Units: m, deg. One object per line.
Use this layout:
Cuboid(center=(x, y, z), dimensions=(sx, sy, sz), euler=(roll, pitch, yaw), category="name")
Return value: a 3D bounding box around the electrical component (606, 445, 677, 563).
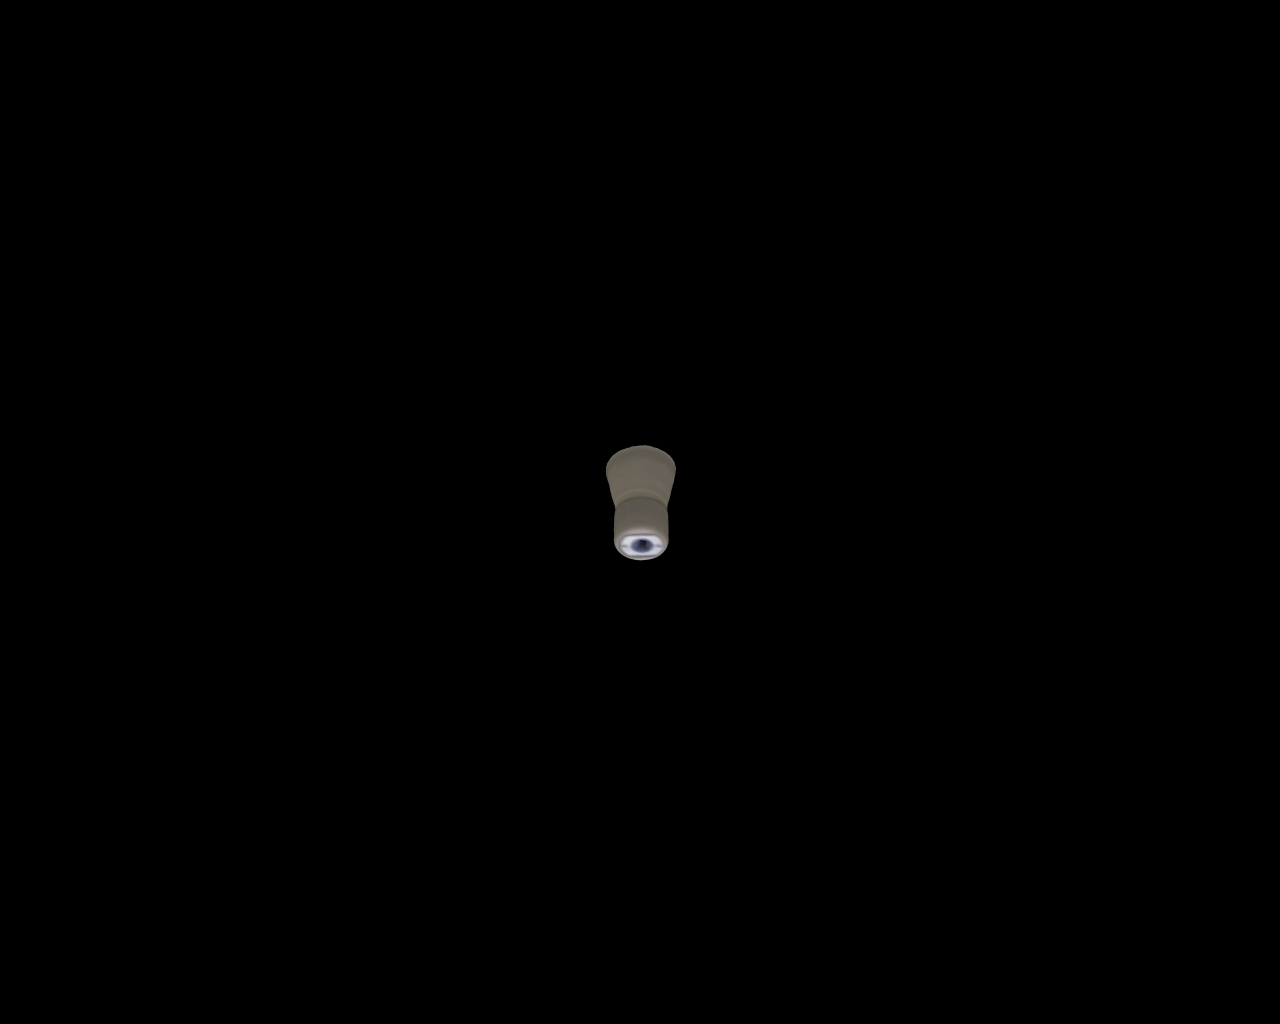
Cuboid(center=(0.001, -0.003, 0.650), dimensions=(0.044, 0.065, 0.044), euler=(0, -39, 0), category="electrical component")
